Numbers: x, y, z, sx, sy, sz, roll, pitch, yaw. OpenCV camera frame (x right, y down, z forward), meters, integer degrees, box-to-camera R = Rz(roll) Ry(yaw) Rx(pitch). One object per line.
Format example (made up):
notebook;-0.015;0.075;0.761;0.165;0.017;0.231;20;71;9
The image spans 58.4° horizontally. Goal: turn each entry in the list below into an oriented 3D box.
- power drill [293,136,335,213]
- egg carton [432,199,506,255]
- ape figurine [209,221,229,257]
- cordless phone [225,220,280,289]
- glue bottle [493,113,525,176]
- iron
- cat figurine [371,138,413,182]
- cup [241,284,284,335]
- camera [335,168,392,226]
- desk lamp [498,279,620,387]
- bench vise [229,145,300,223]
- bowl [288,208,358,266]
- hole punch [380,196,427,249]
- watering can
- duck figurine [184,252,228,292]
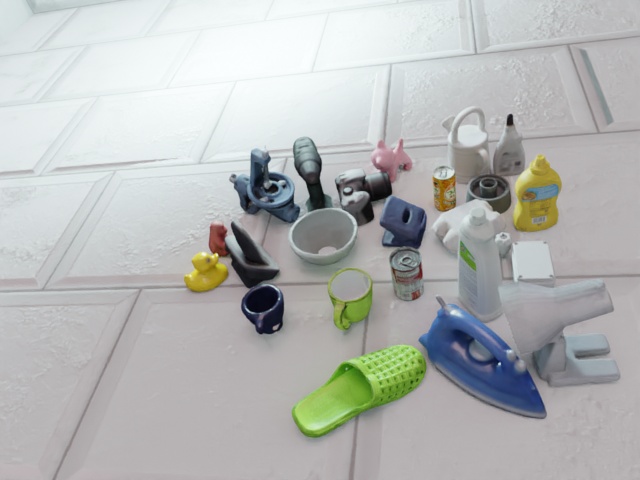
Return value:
power drill;-0.016;-0.146;1.423;0.075;0.209;0.229;-15;43;0
egg carton;0.340;-0.029;1.306;0.150;0.069;0.107;-24;44;-9
ape figurine;-0.247;-0.009;1.429;0.076;0.092;0.077;-18;43;-3
cordless phone;-0.174;0.006;1.326;0.094;0.185;0.147;-32;46;-17
glue bottle;0.467;-0.236;1.409;0.078;0.173;0.037;-4;44;12
iron;0.298;0.202;1.026;0.119;0.142;0.257;-37;47;-21
cat figurine;0.182;-0.219;1.510;0.128;0.118;0.067;-40;48;-24
cup;-0.113;0.166;1.210;0.091;0.095;0.117;-8;44;8
camera;0.113;-0.124;1.444;0.137;0.101;0.143;-14;43;1
desk lamp;0.414;0.153;0.993;0.203;0.214;0.118;-7;44;8
bench vise;-0.162;-0.144;1.453;0.206;0.220;0.121;5;47;20
bowl;0.012;0.005;1.357;0.167;0.075;0.167;-8;44;8
hole punch;0.197;-0.044;1.345;0.100;0.091;0.109;5;47;20
watering can;0.365;-0.249;1.435;0.172;0.194;0.101;29;59;37
duck figurine;-0.279;0.068;1.363;0.104;0.086;0.077;-23;44;-9
